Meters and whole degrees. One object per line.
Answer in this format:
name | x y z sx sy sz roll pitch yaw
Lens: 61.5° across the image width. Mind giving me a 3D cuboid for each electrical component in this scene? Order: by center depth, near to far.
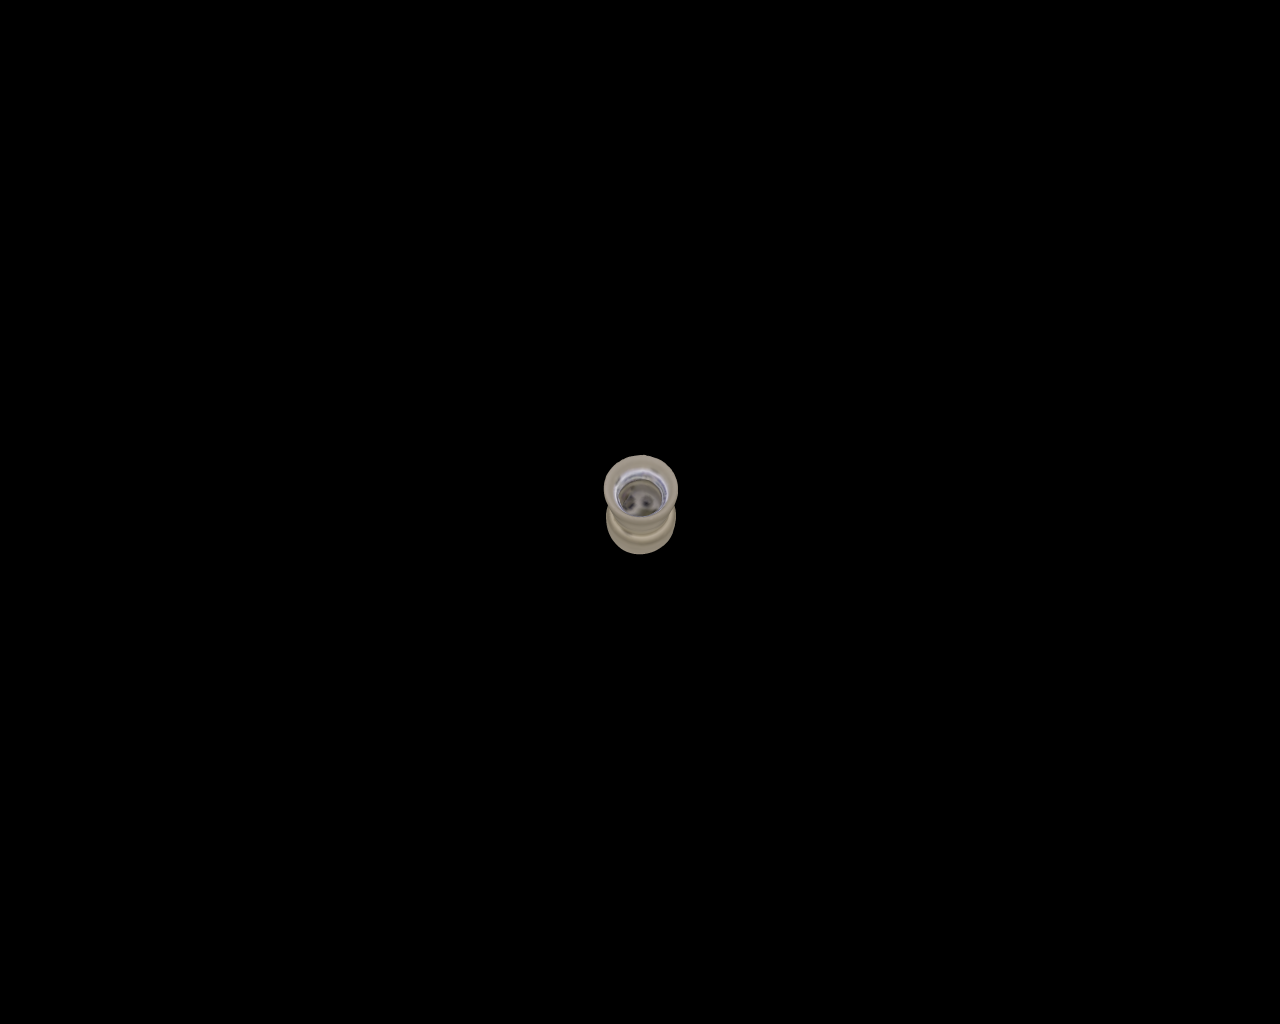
electrical component | 0.001 -0.003 0.650 0.045 0.045 0.055 0 -26 0
